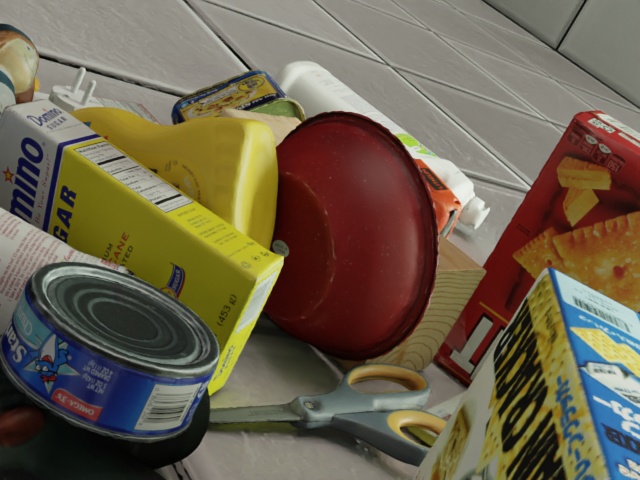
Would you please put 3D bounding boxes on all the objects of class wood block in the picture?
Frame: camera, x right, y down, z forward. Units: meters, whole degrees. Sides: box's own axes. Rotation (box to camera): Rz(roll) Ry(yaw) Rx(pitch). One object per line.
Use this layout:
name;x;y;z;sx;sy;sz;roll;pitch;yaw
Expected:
wood block;0.002;-0.001;0.769;0.206;0.091;0.090;42;25;31

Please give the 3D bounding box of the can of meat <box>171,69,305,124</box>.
can of meat;-0.070;-0.096;0.897;0.102;0.057;0.084;-22;33;-7

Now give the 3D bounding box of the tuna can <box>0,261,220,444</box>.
tuna can;-0.085;0.044;0.438;0.086;0.034;0.086;25;15;-8

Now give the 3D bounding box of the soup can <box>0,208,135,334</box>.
soup can;-0.154;0.023;0.541;0.102;0.069;0.068;26;21;-7

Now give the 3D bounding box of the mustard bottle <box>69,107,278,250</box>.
mustard bottle;-0.122;-0.033;0.655;0.192;0.096;0.058;8;10;24

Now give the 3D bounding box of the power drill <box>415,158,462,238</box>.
power drill;0.025;-0.058;0.984;0.187;0.057;0.184;11;31;-33

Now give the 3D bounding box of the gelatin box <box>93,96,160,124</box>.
gelatin box;-0.162;-0.083;0.838;0.089;0.030;0.073;4;30;-47

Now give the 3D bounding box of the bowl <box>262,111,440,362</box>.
bowl;-0.004;0.001;0.667;0.055;0.162;0.162;-9;41;-44

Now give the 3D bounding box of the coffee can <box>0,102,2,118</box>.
coffee can;-0.239;-0.052;0.560;0.102;0.103;0.140;26;20;-7

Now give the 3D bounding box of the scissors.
scissors;0.010;0.109;0.610;0.096;0.016;0.201;38;28;31

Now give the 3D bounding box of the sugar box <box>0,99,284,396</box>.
sugar box;-0.115;0.005;0.600;0.176;0.093;0.048;32;24;11

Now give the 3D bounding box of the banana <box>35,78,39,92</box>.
banana;-0.310;-0.154;0.804;0.197;0.037;0.069;26;23;-8

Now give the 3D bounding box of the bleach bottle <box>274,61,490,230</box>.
bleach bottle;0.063;-0.092;1.104;0.251;0.068;0.102;36;22;14

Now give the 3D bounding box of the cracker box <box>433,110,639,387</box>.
cracker box;0.198;0.041;0.743;0.164;0.214;0.072;37;24;22
